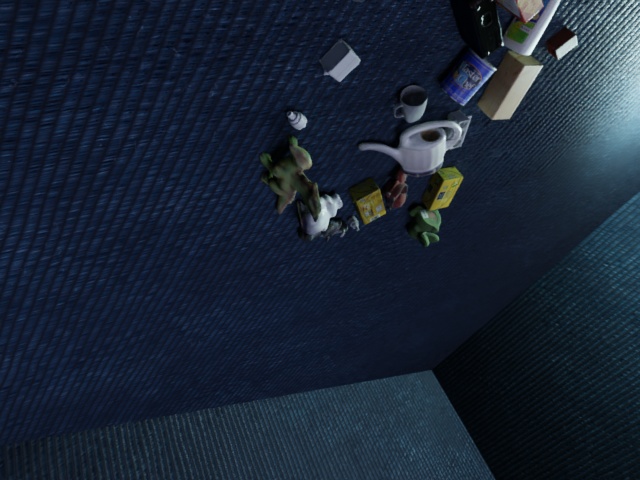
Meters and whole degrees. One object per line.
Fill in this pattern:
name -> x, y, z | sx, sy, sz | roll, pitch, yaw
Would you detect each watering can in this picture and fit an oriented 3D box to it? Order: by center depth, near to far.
watering can -> 0.302, -0.302, 1.728 | 0.348, 0.106, 0.219 | -14, 147, 0

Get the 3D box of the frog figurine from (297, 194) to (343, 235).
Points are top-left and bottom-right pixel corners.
frog figurine -> 0.005, -0.089, 1.770 | 0.160, 0.125, 0.134 | -11, 125, -6

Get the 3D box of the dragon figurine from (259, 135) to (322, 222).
dragon figurine -> -0.075, -0.146, 1.523 | 0.123, 0.247, 0.400 | -23, 144, -17
